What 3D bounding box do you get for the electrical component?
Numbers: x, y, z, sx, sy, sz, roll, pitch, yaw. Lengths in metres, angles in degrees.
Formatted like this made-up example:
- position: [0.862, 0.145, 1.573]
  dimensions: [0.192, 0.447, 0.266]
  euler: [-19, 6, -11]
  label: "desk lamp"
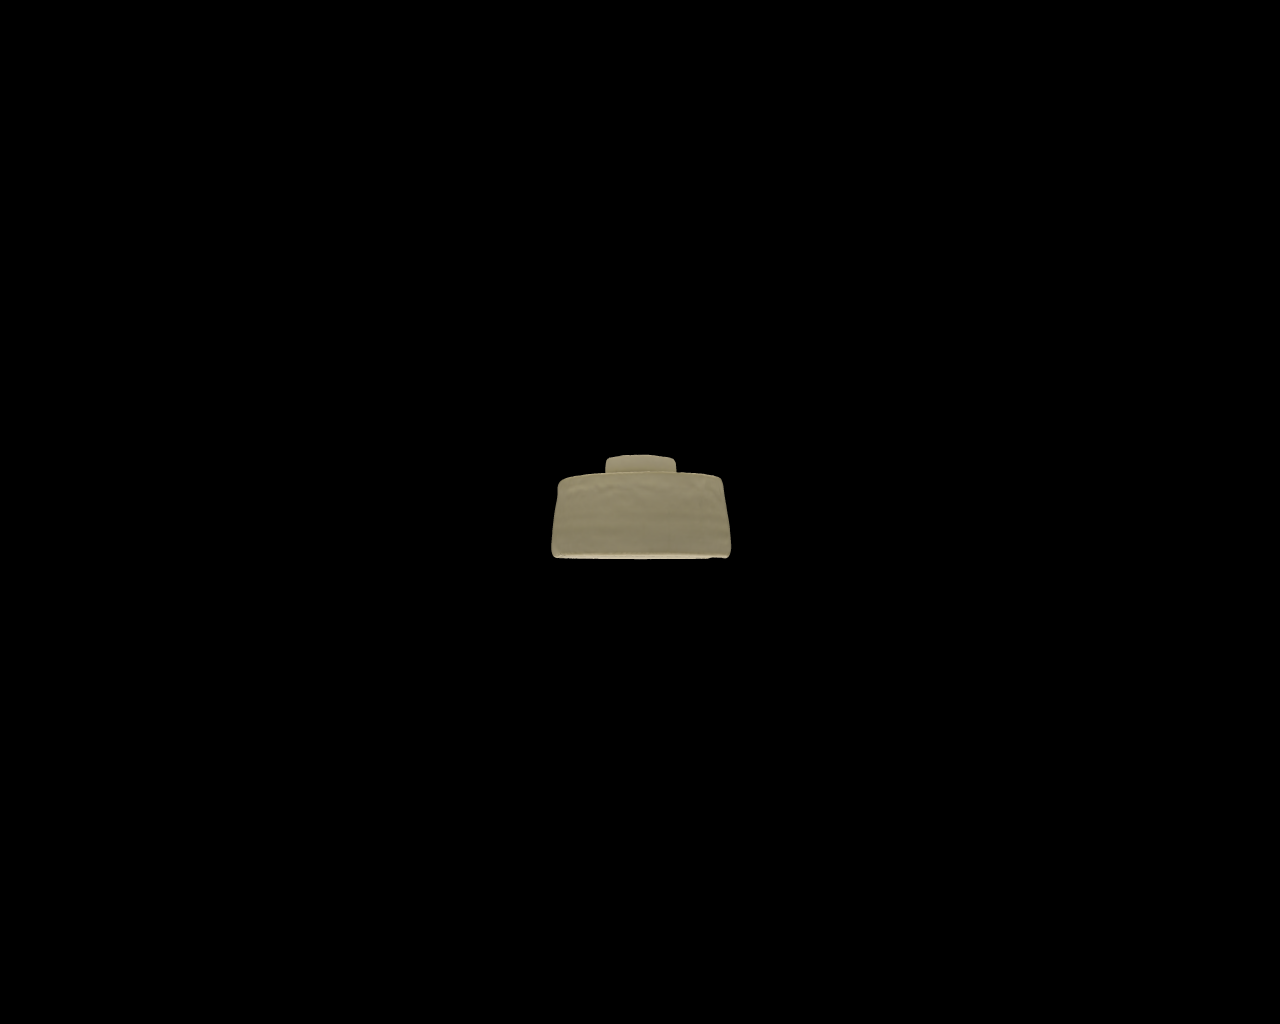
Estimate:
- position: [0.001, -0.003, 0.650]
  dimensions: [0.108, 0.060, 0.108]
  euler: [0, -3, 0]
  label: "electrical component"
